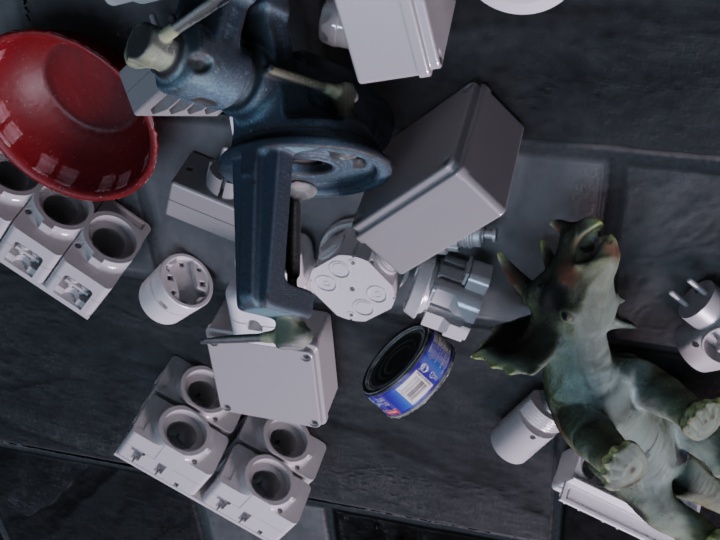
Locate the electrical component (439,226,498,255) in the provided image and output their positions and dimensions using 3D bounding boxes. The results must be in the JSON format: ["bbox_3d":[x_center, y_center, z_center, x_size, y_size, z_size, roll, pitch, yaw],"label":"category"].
[{"bbox_3d":[0.071,-0.032,0.865,0.078,0.040,0.040,6,132,15],"label":"electrical component"}]

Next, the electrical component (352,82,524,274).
[{"bbox_3d":[0.058,-0.067,0.791,0.056,0.108,0.109,41,132,-21],"label":"electrical component"}]

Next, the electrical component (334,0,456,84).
[{"bbox_3d":[0.019,-0.192,0.683,0.056,0.108,0.108,-6,128,17],"label":"electrical component"}]

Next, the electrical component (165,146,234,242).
[{"bbox_3d":[-0.110,-0.071,0.893,0.083,0.047,0.075,22,134,0],"label":"electrical component"}]

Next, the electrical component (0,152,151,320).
[{"bbox_3d":[-0.273,-0.042,0.950,0.150,0.089,0.062,36,133,-12],"label":"electrical component"}]

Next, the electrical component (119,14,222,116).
[{"bbox_3d":[-0.138,-0.160,0.812,0.047,0.083,0.075,-31,76,39],"label":"electrical component"}]

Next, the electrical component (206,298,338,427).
[{"bbox_3d":[-0.081,0.087,1.018,0.109,0.056,0.108,8,133,14],"label":"electrical component"}]

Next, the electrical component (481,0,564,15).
[{"bbox_3d":[0.105,-0.209,0.685,0.080,0.051,0.080,11,133,12],"label":"electrical component"}]

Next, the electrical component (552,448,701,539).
[{"bbox_3d":[0.245,0.204,0.993,0.121,0.078,0.063,26,156,-3],"label":"electrical component"}]

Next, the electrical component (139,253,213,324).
[{"bbox_3d":[-0.171,0.019,0.993,0.055,0.055,0.047,40,135,-16],"label":"electrical component"}]

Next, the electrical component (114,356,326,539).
[{"bbox_3d":[-0.136,0.179,1.087,0.186,0.105,0.060,32,133,-9],"label":"electrical component"}]

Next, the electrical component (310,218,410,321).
[{"bbox_3d":[0.000,0.000,0.912,0.080,0.051,0.080,11,133,12],"label":"electrical component"}]

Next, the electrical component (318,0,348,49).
[{"bbox_3d":[0.003,-0.173,0.768,0.061,0.035,0.035,14,134,5],"label":"electrical component"}]

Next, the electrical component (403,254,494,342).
[{"bbox_3d":[0.071,0.019,0.899,0.057,0.058,0.078,20,134,-1],"label":"electrical component"}]

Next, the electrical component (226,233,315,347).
[{"bbox_3d":[-0.075,0.011,0.919,0.054,0.095,0.059,8,132,14],"label":"electrical component"}]

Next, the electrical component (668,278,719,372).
[{"bbox_3d":[0.278,0.035,0.844,0.079,0.044,0.077,37,133,-13],"label":"electrical component"}]

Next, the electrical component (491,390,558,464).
[{"bbox_3d":[0.159,0.139,0.984,0.043,0.043,0.081,30,134,-7],"label":"electrical component"}]

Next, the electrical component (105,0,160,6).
[{"bbox_3d":[-0.109,-0.251,0.722,0.186,0.060,0.105,-6,128,25],"label":"electrical component"}]
